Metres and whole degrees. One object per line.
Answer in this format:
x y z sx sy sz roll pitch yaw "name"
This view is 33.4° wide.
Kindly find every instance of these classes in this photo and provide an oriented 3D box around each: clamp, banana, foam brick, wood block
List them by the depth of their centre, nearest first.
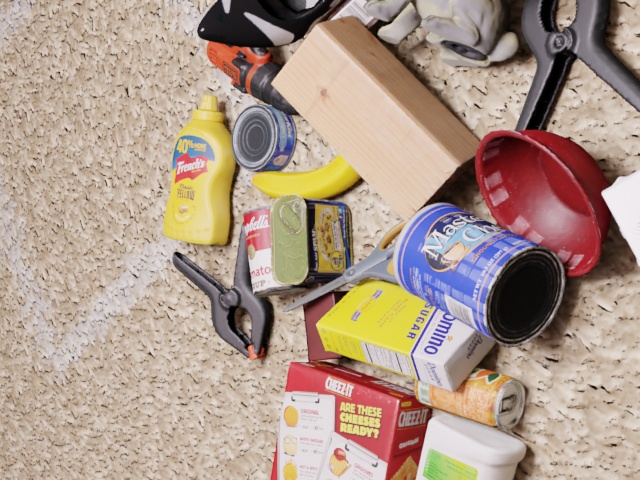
0.237 -0.182 1.046 0.165 0.036 0.210 -24 69 41 "clamp"
0.062 -0.130 1.121 0.206 0.090 0.091 46 121 8 "wood block"
0.018 0.098 1.225 0.051 0.052 0.078 -14 80 42 "foam brick"
-0.001 -0.081 1.258 0.198 0.037 0.069 -27 81 40 "banana"
-0.101 0.063 1.331 0.120 0.039 0.171 -33 85 24 "clamp"

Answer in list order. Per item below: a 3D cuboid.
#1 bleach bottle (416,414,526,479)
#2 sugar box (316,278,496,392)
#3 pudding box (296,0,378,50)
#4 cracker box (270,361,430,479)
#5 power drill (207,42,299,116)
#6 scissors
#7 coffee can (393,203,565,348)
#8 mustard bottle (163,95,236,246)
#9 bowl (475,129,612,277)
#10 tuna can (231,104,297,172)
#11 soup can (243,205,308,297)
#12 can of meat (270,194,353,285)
0.135 0.313 1.100 0.103 0.067 0.251 20 104 43 "bleach bottle"
0.091 0.096 1.127 0.177 0.093 0.048 10 133 43 "sugar box"
0.029 -0.249 1.207 0.039 0.090 0.114 45 126 -15 "pudding box"
0.028 0.258 1.195 0.164 0.071 0.214 14 96 41 "cracker box"
-0.078 -0.256 1.276 0.185 0.057 0.188 37 142 36 "power drill"
0.049 0.045 1.162 0.202 0.016 0.096 -38 36 9 "scissors"
0.154 0.032 1.050 0.140 0.102 0.103 30 108 50 "coffee can"
-0.153 -0.092 1.387 0.096 0.058 0.191 10 95 41 "mustard bottle"
0.222 -0.046 1.010 0.162 0.055 0.162 47 158 25 "bowl"
-0.071 -0.126 1.330 0.086 0.033 0.086 -2 87 43 "tuna can"
-0.053 0.013 1.284 0.069 0.068 0.102 -16 78 41 "soup can"
-0.008 0.001 1.231 0.058 0.083 0.102 -6 84 43 "can of meat"
